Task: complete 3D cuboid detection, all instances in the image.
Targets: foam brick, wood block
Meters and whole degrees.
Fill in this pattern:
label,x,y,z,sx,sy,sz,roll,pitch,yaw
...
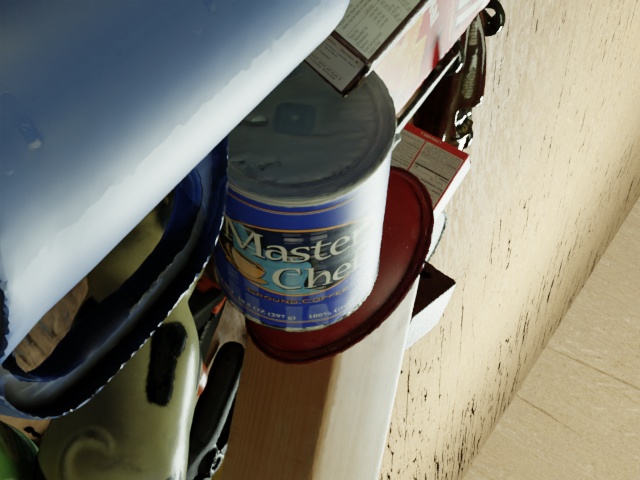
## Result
label,x,y,z,sx,sy,sz,roll,pitch,yaw
foam brick,0.069,0.054,0.898,0.078,0.053,0.051,-33,150,-48
wood block,-0.002,0.115,0.818,0.090,0.091,0.206,4,99,-52

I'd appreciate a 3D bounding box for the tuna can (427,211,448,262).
label,x,y,z,sx,sy,sz,roll,pitch,yaw
tuna can,0.094,0.002,1.093,0.086,0.034,0.086,-50,158,-28

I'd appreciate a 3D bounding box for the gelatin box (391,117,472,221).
label,x,y,z,sx,sy,sz,roll,pitch,yaw
gelatin box,0.075,-0.049,0.910,0.089,0.073,0.030,-57,161,-9

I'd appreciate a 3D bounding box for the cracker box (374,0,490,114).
label,x,y,z,sx,sy,sz,roll,pitch,yaw
cracker box,0.040,-0.156,0.669,0.213,0.072,0.164,-51,160,-27

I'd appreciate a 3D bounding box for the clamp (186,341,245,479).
label,x,y,z,sx,sy,sz,roll,pitch,yaw
clamp,-0.095,0.160,0.840,0.171,0.039,0.120,-58,156,-27

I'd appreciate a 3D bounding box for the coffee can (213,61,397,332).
label,x,y,z,sx,sy,sz,roll,pitch,yaw
coffee can,-0.013,-0.026,0.593,0.102,0.103,0.140,-51,161,-26

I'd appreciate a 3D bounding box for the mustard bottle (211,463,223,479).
label,x,y,z,sx,sy,sz,roll,pitch,yaw
mustard bottle,-0.098,0.288,0.896,0.096,0.058,0.191,71,31,-54

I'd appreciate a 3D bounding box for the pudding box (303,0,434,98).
label,x,y,z,sx,sy,sz,roll,pitch,yaw
pudding box,0.002,-0.142,0.532,0.090,0.113,0.039,-50,-178,-25

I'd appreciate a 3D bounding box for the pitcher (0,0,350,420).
label,x,y,z,sx,sy,sz,roll,pitch,yaw
pitcher,-0.084,-0.061,0.401,0.242,0.145,0.149,-47,169,-41

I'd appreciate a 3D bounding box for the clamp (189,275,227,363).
label,x,y,z,sx,sy,sz,roll,pitch,yaw
clamp,-0.128,0.113,0.686,0.210,0.036,0.164,-60,161,-6

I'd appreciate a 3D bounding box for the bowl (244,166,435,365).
label,x,y,z,sx,sy,sz,roll,pitch,yaw
bowl,-0.005,0.001,0.719,0.055,0.162,0.162,42,77,-37

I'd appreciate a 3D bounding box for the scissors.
label,x,y,z,sx,sy,sz,roll,pitch,yaw
scissors,0.034,-0.061,0.793,0.096,0.016,0.202,-37,169,-31
